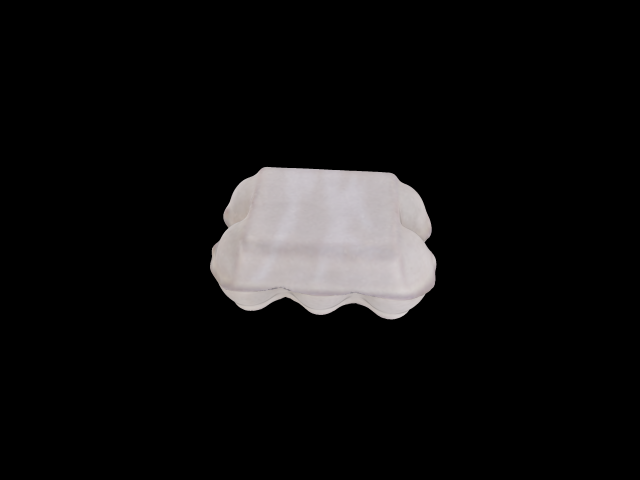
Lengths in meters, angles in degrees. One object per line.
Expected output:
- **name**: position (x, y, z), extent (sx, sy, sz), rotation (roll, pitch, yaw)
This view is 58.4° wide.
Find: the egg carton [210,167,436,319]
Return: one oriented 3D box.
- **egg carton**: position (0.004, 0.001, 0.400), extent (0.150, 0.069, 0.107), rotation (2, 43, 2)
